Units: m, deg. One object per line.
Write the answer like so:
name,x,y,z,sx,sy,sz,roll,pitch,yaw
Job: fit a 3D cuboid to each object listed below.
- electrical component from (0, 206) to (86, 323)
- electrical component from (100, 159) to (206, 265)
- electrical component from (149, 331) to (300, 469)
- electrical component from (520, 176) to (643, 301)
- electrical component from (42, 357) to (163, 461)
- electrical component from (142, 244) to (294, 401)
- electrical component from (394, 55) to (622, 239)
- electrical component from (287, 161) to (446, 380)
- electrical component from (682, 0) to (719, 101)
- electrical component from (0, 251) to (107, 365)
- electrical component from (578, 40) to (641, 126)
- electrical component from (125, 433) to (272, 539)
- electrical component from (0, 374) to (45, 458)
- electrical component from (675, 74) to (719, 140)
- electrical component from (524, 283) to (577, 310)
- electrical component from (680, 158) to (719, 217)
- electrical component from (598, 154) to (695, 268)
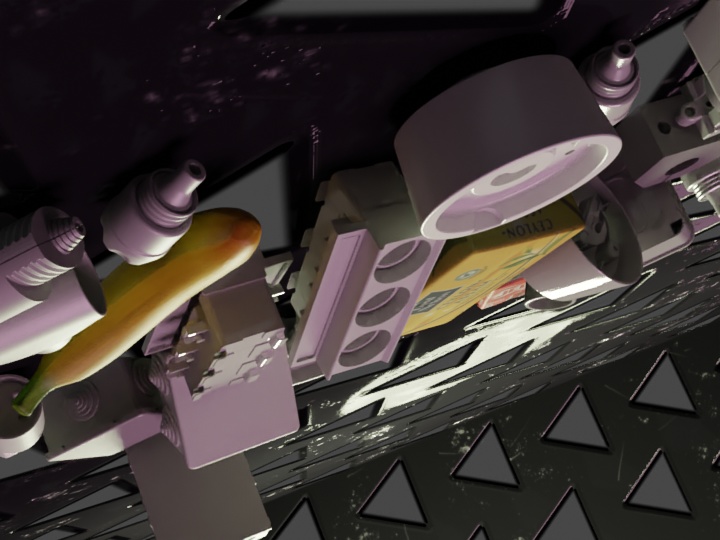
electrical component,-0.156,-0.002,0.469,0.081,0.043,0.043,-25,166,12
electrical component,-0.091,-0.029,0.487,0.035,0.035,0.061,-8,157,-47
electrical component,-0.098,0.082,0.774,0.100,0.099,0.048,-17,-160,-25
electrical component,0.147,-0.028,0.736,0.099,0.099,0.064,-11,168,-41
electrical component,-0.185,0.103,0.814,0.100,0.048,0.100,-26,166,15
electrical component,-0.088,0.035,0.675,0.079,0.063,0.121,-17,165,-23
electrical component,0.069,-0.066,0.542,0.108,0.060,0.108,-21,166,-5
electrical component,0.000,0.000,0.625,0.079,0.063,0.121,-14,147,-28
electrical component,0.218,-0.124,0.556,0.062,0.061,0.096,-19,166,-15
electrical component,-0.166,0.021,0.540,0.077,0.043,0.079,-23,166,0
electrical component,0.131,-0.101,0.565,0.035,0.035,0.061,-20,163,-9
electrical component,-0.142,0.164,0.897,0.089,0.150,0.061,-19,165,-13
electrical component,-0.238,0.102,0.734,0.043,0.043,0.081,-18,166,-20
electrical component,0.233,-0.111,0.665,0.066,0.048,0.055,-22,174,-1
electrical component,0.159,-0.003,0.916,0.044,0.065,0.044,-3,161,-1
electrical component,0.277,-0.072,0.845,0.048,0.062,0.048,-21,166,-5
electrical component,0.185,-0.034,0.814,0.113,0.078,0.057,-27,163,19
